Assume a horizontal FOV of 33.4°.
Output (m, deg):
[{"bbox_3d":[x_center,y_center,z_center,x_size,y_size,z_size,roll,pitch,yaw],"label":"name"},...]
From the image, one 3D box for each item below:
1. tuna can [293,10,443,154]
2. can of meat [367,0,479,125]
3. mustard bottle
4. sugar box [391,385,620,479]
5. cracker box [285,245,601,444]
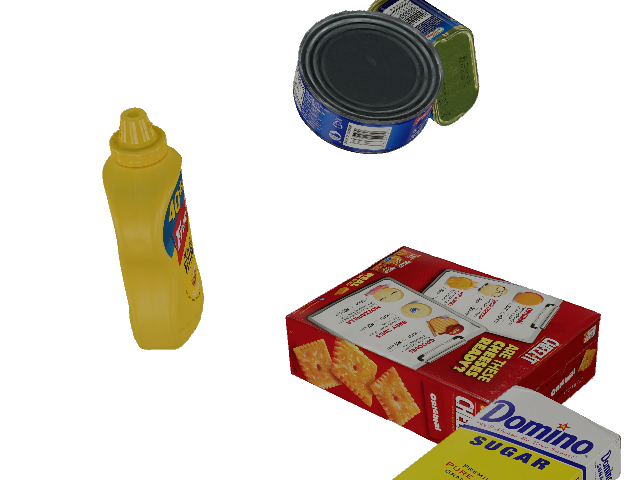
[{"bbox_3d":[0.027,-0.093,0.631,0.086,0.086,0.034,0,-32,-10],"label":"tuna can"},{"bbox_3d":[0.092,-0.161,0.940,0.057,0.102,0.084,-35,51,-14],"label":"can of meat"},{"bbox_3d":[-0.128,-0.015,0.812,0.058,0.192,0.096,0,38,5],"label":"mustard bottle"},{"bbox_3d":[0.112,0.170,0.714,0.176,0.048,0.093,-33,39,-30],"label":"sugar box"},{"bbox_3d":[0.102,0.090,0.911,0.214,0.072,0.163,20,36,39],"label":"cracker box"}]
